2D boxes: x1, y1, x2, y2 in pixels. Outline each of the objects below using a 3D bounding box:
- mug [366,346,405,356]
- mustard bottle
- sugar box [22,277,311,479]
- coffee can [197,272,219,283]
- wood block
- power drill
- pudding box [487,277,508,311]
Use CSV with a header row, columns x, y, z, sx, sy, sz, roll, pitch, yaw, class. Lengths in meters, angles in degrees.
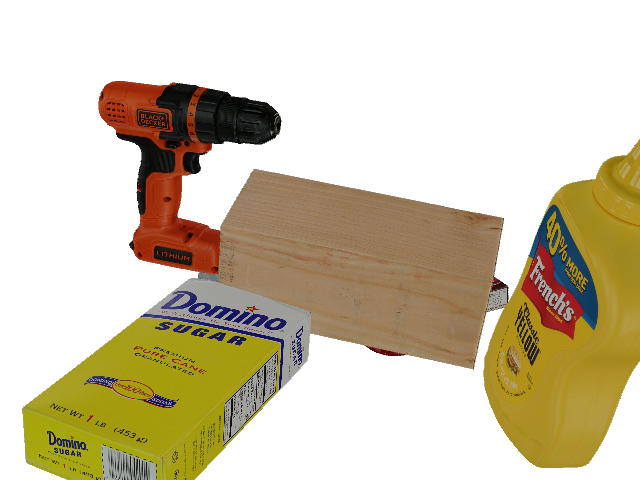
x,y,z,sx,sy,sz,roll,pitch,yaw,class
0.082,0.069,1.081,0.093,0.081,0.117,-22,41,-21,mug
0.141,0.027,0.558,0.058,0.192,0.096,2,42,-13,mustard bottle
-0.084,0.083,0.636,0.093,0.048,0.176,15,31,20,sugar box
-0.108,0.110,1.386,0.103,0.140,0.103,2,19,-1,coffee can
0.031,0.021,0.842,0.206,0.090,0.090,12,35,9,wood block
-0.124,-0.062,1.047,0.185,0.188,0.057,11,30,19,power drill
0.200,0.077,1.532,0.113,0.039,0.090,-15,23,-17,pudding box
